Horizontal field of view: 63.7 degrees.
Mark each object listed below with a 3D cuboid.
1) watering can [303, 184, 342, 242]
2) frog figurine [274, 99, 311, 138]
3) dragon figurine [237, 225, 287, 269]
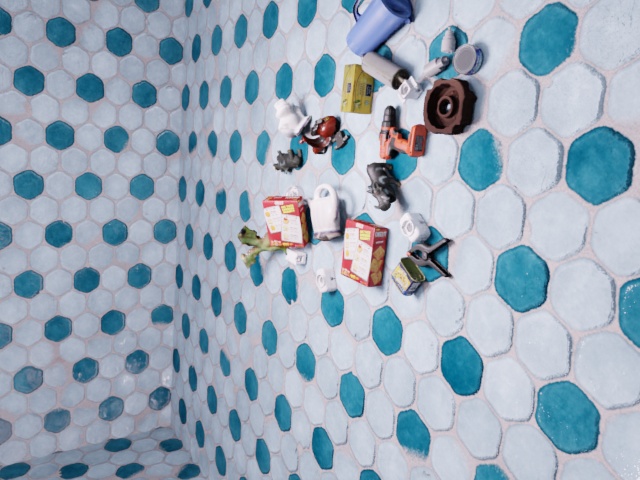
[{"bbox_3d":[0.006,-0.104,2.062,0.346,0.104,0.225,166,99,-70],"label":"watering can"},{"bbox_3d":[-0.134,-0.518,2.196,0.138,0.159,0.122,-55,4,-4],"label":"frog figurine"},{"bbox_3d":[-0.247,-0.020,2.312,0.401,0.243,0.125,-64,38,37],"label":"dragon figurine"}]
